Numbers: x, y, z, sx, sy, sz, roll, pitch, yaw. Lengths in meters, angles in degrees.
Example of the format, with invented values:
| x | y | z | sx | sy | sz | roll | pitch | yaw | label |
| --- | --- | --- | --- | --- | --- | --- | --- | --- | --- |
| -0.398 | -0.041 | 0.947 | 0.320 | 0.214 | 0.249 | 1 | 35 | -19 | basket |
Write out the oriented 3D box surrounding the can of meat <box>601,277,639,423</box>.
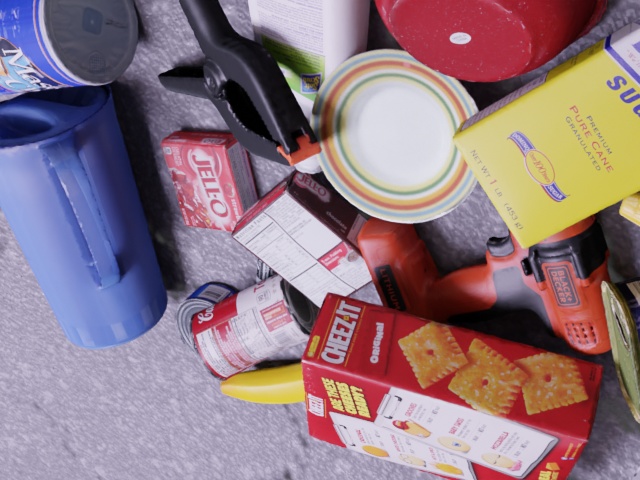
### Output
| x | y | z | sx | sy | sz | roll | pitch | yaw | label |
| --- | --- | --- | --- | --- | --- | --- | --- | --- | --- |
| 0.248 | 0.067 | 0.737 | 0.084 | 0.057 | 0.102 | -15 | 116 | 4 | can of meat |

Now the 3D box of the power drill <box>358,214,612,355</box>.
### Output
| x | y | z | sx | sy | sz | roll | pitch | yaw | label |
| --- | --- | --- | --- | --- | --- | --- | --- | --- | --- |
| 0.123 | 0.006 | 0.809 | 0.188 | 0.057 | 0.184 | -7 | 112 | 40 | power drill |

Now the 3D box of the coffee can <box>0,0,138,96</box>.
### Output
| x | y | z | sx | sy | sz | roll | pitch | yaw | label |
| --- | --- | --- | --- | --- | --- | --- | --- | --- | --- |
| -0.241 | -0.179 | 0.912 | 0.141 | 0.102 | 0.103 | 1 | 120 | 36 | coffee can |

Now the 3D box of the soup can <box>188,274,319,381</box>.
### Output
| x | y | z | sx | sy | sz | roll | pitch | yaw | label |
| --- | --- | --- | --- | --- | --- | --- | --- | --- | --- |
| -0.058 | 0.077 | 0.960 | 0.102 | 0.068 | 0.068 | -26 | 104 | 18 | soup can |

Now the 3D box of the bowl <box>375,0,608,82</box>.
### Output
| x | y | z | sx | sy | sz | roll | pitch | yaw | label |
| --- | --- | --- | --- | --- | --- | --- | --- | --- | --- |
| 0.095 | -0.149 | 0.671 | 0.162 | 0.055 | 0.162 | 18 | 157 | 8 | bowl |

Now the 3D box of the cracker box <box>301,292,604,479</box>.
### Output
| x | y | z | sx | sy | sz | roll | pitch | yaw | label |
| --- | --- | --- | --- | --- | --- | --- | --- | --- | --- |
| 0.099 | 0.129 | 0.845 | 0.214 | 0.072 | 0.164 | 15 | 151 | 11 | cracker box |

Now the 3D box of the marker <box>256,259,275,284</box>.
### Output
| x | y | z | sx | sy | sz | roll | pitch | yaw | label |
| --- | --- | --- | --- | --- | --- | --- | --- | --- | --- |
| -0.048 | 0.018 | 0.970 | 0.020 | 0.020 | 0.121 | 25 | 132 | 20 | marker |

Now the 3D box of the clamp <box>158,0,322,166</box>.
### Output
| x | y | z | sx | sy | sz | roll | pitch | yaw | label |
| --- | --- | --- | --- | --- | --- | --- | --- | --- | --- |
| -0.071 | -0.136 | 0.805 | 0.210 | 0.036 | 0.164 | 45 | 151 | 34 | clamp |

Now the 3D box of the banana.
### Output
| x | y | z | sx | sy | sz | roll | pitch | yaw | label |
| --- | --- | --- | --- | --- | --- | --- | --- | --- | --- |
| -0.014 | 0.122 | 0.998 | 0.069 | 0.037 | 0.198 | 36 | 140 | -23 | banana |

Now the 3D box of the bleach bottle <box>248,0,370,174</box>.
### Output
| x | y | z | sx | sy | sz | roll | pitch | yaw | label |
| --- | --- | --- | --- | --- | --- | --- | --- | --- | --- |
| -0.013 | -0.161 | 0.787 | 0.103 | 0.068 | 0.251 | 27 | 136 | 28 | bleach bottle |

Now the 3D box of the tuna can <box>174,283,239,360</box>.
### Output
| x | y | z | sx | sy | sz | roll | pitch | yaw | label |
| --- | --- | --- | --- | --- | --- | --- | --- | --- | --- |
| -0.099 | 0.085 | 1.045 | 0.086 | 0.033 | 0.086 | 19 | 130 | 24 | tuna can |

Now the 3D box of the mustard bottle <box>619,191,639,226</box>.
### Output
| x | y | z | sx | sy | sz | roll | pitch | yaw | label |
| --- | --- | --- | --- | --- | --- | --- | --- | --- | --- |
| 0.283 | 0.009 | 0.670 | 0.192 | 0.058 | 0.096 | 23 | 90 | 19 | mustard bottle |

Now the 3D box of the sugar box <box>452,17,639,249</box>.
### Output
| x | y | z | sx | sy | sz | roll | pitch | yaw | label |
| --- | --- | --- | --- | --- | --- | --- | --- | --- | --- |
| 0.184 | -0.075 | 0.678 | 0.176 | 0.048 | 0.093 | -30 | 101 | 28 | sugar box |

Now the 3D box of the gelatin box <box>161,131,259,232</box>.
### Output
| x | y | z | sx | sy | sz | roll | pitch | yaw | label |
| --- | --- | --- | --- | --- | --- | --- | --- | --- | --- |
| -0.095 | -0.052 | 0.947 | 0.073 | 0.030 | 0.089 | 7 | 125 | 32 | gelatin box |

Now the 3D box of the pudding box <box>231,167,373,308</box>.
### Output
| x | y | z | sx | sy | sz | roll | pitch | yaw | label |
| --- | --- | --- | --- | --- | --- | --- | --- | --- | --- |
| -0.006 | 0.001 | 0.898 | 0.113 | 0.039 | 0.090 | 41 | 138 | -13 | pudding box |

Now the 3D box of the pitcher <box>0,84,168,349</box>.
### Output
| x | y | z | sx | sy | sz | roll | pitch | yaw | label |
| --- | --- | --- | --- | --- | --- | --- | --- | --- | --- |
| -0.222 | -0.015 | 0.992 | 0.145 | 0.149 | 0.243 | 0 | 124 | 22 | pitcher |
